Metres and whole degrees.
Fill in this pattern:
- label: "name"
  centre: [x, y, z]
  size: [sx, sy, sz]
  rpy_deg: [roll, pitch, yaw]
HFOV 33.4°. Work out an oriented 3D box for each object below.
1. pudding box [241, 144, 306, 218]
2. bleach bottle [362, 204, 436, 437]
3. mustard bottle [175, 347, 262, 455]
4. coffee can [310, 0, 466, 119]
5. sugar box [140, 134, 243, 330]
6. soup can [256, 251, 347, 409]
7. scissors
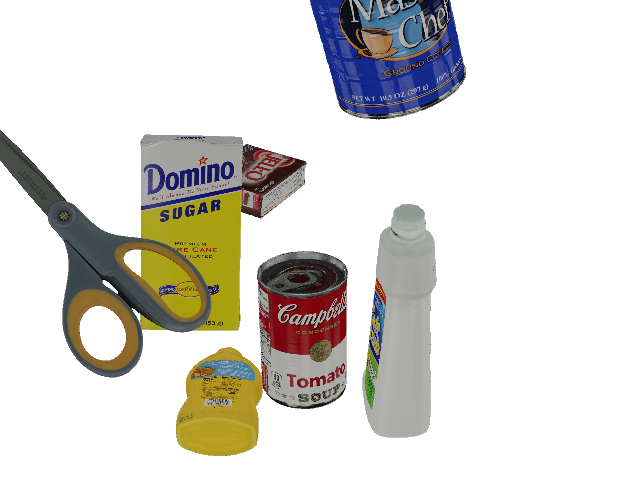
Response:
- label: "pudding box"
  centre: [-0.083, -0.075, 1.329]
  size: [0.090, 0.039, 0.113]
  rpy_deg: [17, 35, 23]
- label: "bleach bottle"
  centre: [0.078, 0.071, 1.029]
  size: [0.068, 0.251, 0.102]
  rpy_deg: [-2, 37, -3]
- label: "mustard bottle"
  centre: [-0.121, 0.189, 1.326]
  size: [0.096, 0.058, 0.191]
  rpy_deg: [0, 26, 1]
- label: "coffee can"
  centre: [0.045, -0.176, 0.790]
  size: [0.103, 0.140, 0.103]
  rpy_deg: [-13, 33, 8]
- label: "sugar box"
  centre: [-0.118, -0.007, 0.978]
  size: [0.093, 0.176, 0.048]
  rpy_deg: [0, 14, -5]
- label: "soup can"
  centre: [-0.013, 0.069, 0.817]
  size: [0.068, 0.102, 0.068]
  rpy_deg: [-1, 26, 0]
- label: "scissors"
  centre: [-0.160, 0.006, 0.645]
  size: [0.202, 0.096, 0.016]
  rpy_deg: [31, -16, 9]
